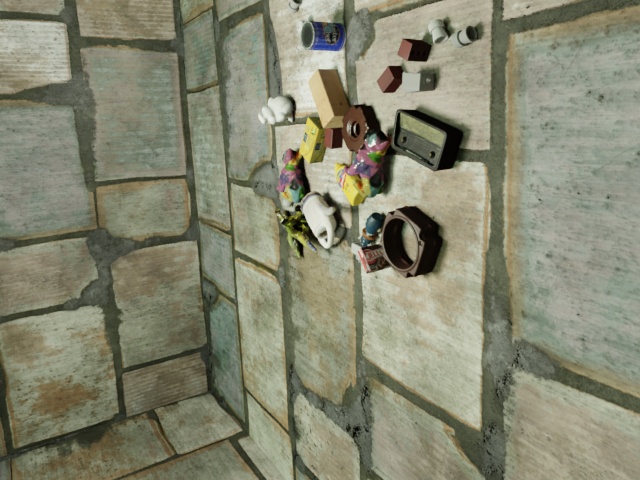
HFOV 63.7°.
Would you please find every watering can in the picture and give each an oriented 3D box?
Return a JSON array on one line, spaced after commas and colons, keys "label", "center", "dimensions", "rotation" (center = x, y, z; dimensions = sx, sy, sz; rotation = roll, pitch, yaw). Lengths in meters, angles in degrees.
[{"label": "watering can", "center": [0.006, -0.105, 2.079], "dimensions": [0.340, 0.104, 0.228], "rotation": [97, 150, -60]}]

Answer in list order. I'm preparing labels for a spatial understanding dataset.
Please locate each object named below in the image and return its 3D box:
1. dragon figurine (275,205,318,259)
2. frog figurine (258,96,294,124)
[{"label": "dragon figurine", "center": [-0.100, -0.014, 2.340], "dimensions": [0.237, 0.123, 0.419], "rotation": [83, 162, -49]}, {"label": "frog figurine", "center": [-0.199, -0.576, 2.281], "dimensions": [0.120, 0.160, 0.140], "rotation": [-54, 53, 49]}]
